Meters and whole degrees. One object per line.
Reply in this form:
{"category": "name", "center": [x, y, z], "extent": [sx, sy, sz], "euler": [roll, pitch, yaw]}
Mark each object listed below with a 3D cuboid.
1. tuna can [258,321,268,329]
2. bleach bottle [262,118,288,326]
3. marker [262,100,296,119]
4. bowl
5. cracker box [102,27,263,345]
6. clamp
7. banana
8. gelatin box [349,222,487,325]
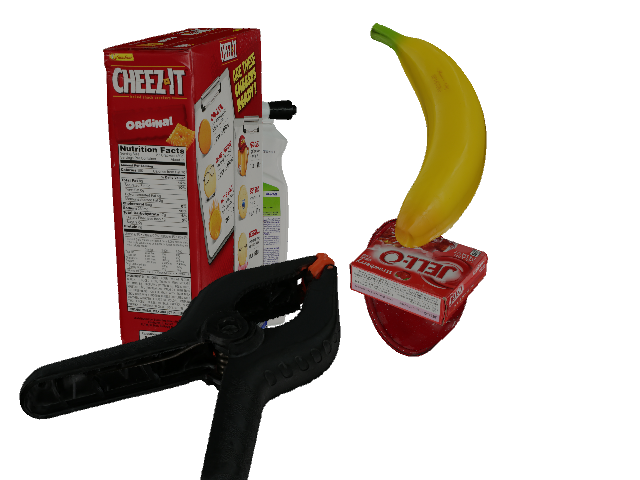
{"category": "tuna can", "center": [-0.092, 0.088, 1.018], "extent": [0.086, 0.034, 0.086], "euler": [-5, 25, 2]}
{"category": "bleach bottle", "center": [-0.075, -0.029, 1.196], "extent": [0.102, 0.251, 0.068], "euler": [-1, 19, -32]}
{"category": "marker", "center": [-0.080, -0.121, 0.997], "extent": [0.121, 0.020, 0.020], "euler": [-4, 1, -21]}
{"category": "bowl", "center": [0.120, 0.050, 1.216], "extent": [0.055, 0.162, 0.161], "euler": [-11, -7, 42]}
{"category": "cracker box", "center": [-0.095, -0.043, 0.786], "extent": [0.072, 0.214, 0.164], "euler": [3, 16, 12]}
{"category": "clamp", "center": [-0.039, 0.061, 0.502], "extent": [0.171, 0.039, 0.120], "euler": [-31, 53, -34]}
{"category": "banana", "center": [0.072, -0.068, 0.681], "extent": [0.069, 0.198, 0.037], "euler": [-1, -43, -3]}
{"category": "gelatin box", "center": [0.079, 0.025, 0.864], "extent": [0.089, 0.030, 0.073], "euler": [20, 40, 28]}
